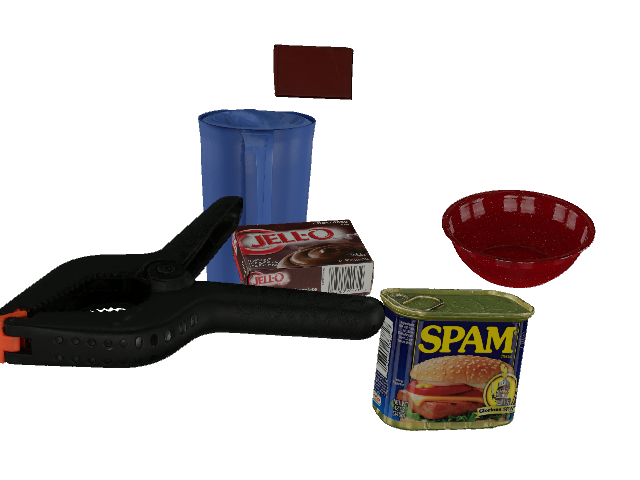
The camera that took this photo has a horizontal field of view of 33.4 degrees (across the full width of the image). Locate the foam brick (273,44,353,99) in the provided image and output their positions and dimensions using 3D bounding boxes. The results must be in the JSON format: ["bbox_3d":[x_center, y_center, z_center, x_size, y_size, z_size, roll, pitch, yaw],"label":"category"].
[{"bbox_3d":[-0.008,-0.170,1.076,0.078,0.051,0.053,1,12,-5],"label":"foam brick"}]

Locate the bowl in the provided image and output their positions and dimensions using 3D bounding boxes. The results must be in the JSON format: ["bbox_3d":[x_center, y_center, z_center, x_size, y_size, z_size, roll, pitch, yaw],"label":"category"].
[{"bbox_3d":[0.210,0.004,1.148,0.162,0.055,0.162,-1,30,0],"label":"bowl"}]

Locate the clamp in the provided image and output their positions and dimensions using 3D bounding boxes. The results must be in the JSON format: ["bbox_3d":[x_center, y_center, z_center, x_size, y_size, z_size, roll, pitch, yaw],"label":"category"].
[{"bbox_3d":[-0.090,0.026,0.619,0.209,0.036,0.165,-10,31,-28],"label":"clamp"}]

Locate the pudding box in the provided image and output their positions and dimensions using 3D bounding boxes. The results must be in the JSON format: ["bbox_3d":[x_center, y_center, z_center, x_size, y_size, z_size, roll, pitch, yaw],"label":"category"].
[{"bbox_3d":[-0.018,0.017,0.946,0.113,0.039,0.090,-2,27,-13],"label":"pudding box"}]

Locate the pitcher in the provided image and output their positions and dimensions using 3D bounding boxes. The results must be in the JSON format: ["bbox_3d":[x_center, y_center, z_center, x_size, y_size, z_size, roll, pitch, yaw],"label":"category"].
[{"bbox_3d":[-0.076,-0.026,1.231,0.145,0.243,0.148,15,21,39],"label":"pitcher"}]

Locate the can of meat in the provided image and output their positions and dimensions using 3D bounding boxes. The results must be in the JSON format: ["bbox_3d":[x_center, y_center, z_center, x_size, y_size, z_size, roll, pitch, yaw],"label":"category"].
[{"bbox_3d":[0.088,0.080,0.725,0.102,0.084,0.057,2,13,-17],"label":"can of meat"}]
